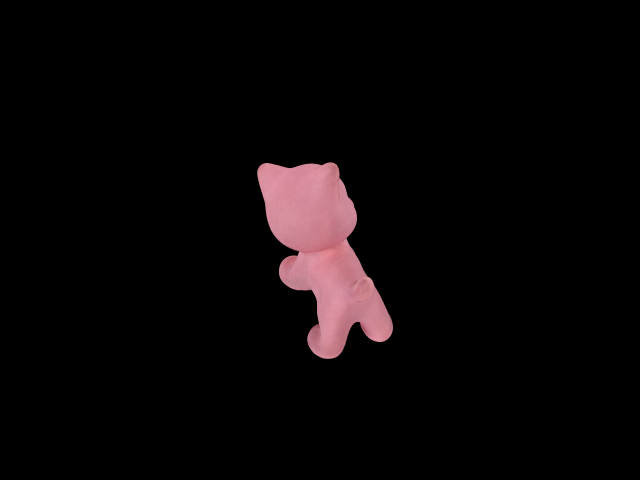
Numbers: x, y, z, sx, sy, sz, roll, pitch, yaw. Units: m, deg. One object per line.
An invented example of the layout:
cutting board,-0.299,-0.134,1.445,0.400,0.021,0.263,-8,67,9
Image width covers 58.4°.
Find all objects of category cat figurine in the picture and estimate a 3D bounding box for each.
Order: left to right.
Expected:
cat figurine,0.004,0.001,0.400,0.067,0.118,0.127,-21,55,-15
